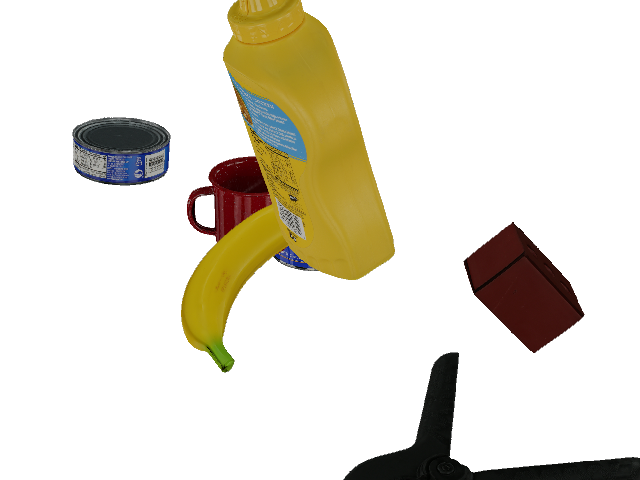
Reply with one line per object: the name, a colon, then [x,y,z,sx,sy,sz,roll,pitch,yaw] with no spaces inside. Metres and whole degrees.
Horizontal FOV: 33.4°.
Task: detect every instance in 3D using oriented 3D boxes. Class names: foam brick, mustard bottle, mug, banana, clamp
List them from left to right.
mug: [-0.083,-0.032,1.133,0.117,0.081,0.093,-5,30,-11]
banana: [-0.054,0.020,0.820,0.070,0.197,0.037,26,-38,10]
mustard bottle: [-0.013,-0.071,0.620,0.058,0.191,0.096,-31,40,-15]
clamp: [0.073,0.146,0.659,0.209,0.036,0.165,-23,37,-29]
foam brick: [0.157,0.037,0.826,0.051,0.078,0.053,-39,23,17]

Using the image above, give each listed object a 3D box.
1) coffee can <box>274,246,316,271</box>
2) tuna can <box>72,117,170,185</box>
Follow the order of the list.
coffee can: [-0.009,-0.047,1.357,0.103,0.140,0.103,3,27,-2]
tuna can: [-0.177,-0.080,0.952,0.086,0.034,0.086,5,25,-3]
